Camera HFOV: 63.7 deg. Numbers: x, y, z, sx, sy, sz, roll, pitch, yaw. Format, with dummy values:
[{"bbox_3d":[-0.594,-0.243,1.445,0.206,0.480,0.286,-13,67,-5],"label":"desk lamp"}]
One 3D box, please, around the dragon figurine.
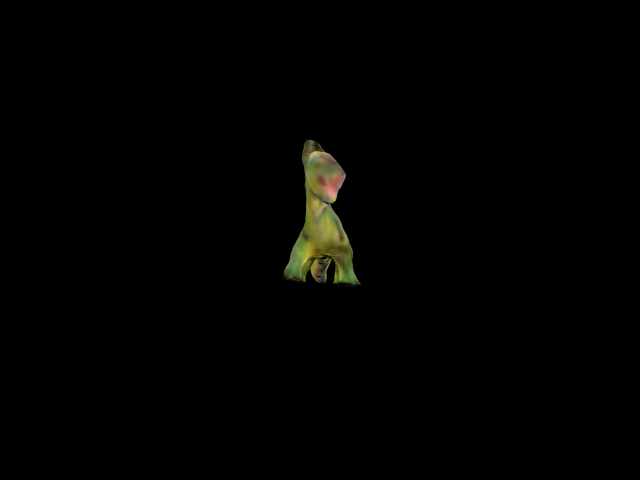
[{"bbox_3d":[0.003,-0.043,0.850,0.122,0.244,0.408,0,-5,-3],"label":"dragon figurine"}]
